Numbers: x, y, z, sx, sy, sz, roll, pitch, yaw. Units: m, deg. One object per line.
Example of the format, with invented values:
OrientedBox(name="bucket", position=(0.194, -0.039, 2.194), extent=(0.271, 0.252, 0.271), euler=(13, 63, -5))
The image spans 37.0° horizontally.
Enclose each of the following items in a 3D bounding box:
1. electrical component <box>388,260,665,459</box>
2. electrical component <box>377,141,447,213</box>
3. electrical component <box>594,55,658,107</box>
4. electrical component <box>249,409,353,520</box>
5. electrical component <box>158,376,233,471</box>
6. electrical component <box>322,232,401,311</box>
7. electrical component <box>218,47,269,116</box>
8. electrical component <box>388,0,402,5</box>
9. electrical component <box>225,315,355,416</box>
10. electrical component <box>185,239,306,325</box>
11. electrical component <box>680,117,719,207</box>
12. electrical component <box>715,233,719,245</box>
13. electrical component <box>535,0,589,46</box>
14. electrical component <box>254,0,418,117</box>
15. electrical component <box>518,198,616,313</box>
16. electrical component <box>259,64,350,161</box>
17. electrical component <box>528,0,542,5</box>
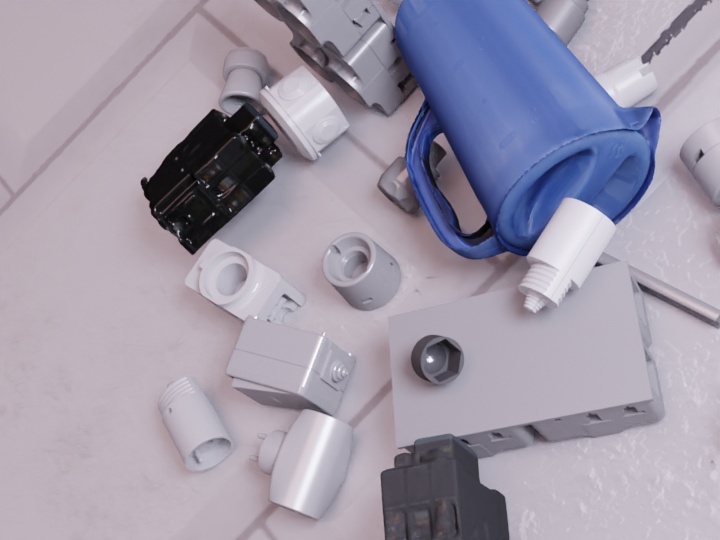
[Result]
OrientedBox(name="electrical component", position=(0.121, 0.073, 0.798), extent=(0.186, 0.060, 0.105), euler=(-14, 60, 21))
OrientedBox(name="electrical component", position=(0.048, -0.083, 0.923), extent=(0.062, 0.043, 0.043), euler=(-48, 54, -3))
OrientedBox(name="electrical component", position=(0.213, -0.148, 0.874), extent=(0.046, 0.040, 0.040), euler=(-31, 56, 3))
OrientedBox(name="electrical component", position=(-0.054, 0.150, 0.859), extent=(0.079, 0.044, 0.077), euler=(12, 72, 31))
OrientedBox(name="electrical component", position=(-0.145, 0.127, 0.919), extent=(0.043, 0.043, 0.081), euler=(-40, 55, 5))
OrientedBox(name="electrical component", position=(0.000, 0.000, 0.904), extent=(0.055, 0.047, 0.055), euler=(-12, 61, 22))
OrientedBox(name="electrical component", position=(-0.114, -0.184, 1.056), extent=(0.045, 0.045, 0.055), euler=(-8, 63, 24))
OrientedBox(name="electrical component", position=(0.053, -0.293, 0.988), extent=(0.108, 0.108, 0.060), euler=(-34, 61, 8))
OrientedBox(name="electrical component", position=(-0.053, 0.083, 0.881), extent=(0.096, 0.062, 0.061), euler=(11, 72, 31))
OrientedBox(name="electrical component", position=(-0.103, 0.016, 0.944), extent=(0.089, 0.056, 0.050), euler=(28, 81, 34))
OrientedBox(name="electrical component", position=(0.274, -0.080, 0.799), extent=(0.055, 0.055, 0.047), euler=(-29, 60, 12))
OrientedBox(name="electrical component", position=(0.294, -0.034, 0.763), extent=(0.078, 0.057, 0.058), euler=(-22, 58, 16))
OrientedBox(name="electrical component", position=(0.177, -0.226, 0.929), extent=(0.040, 0.040, 0.078), euler=(32, 83, 35))
OrientedBox(name="electrical component", position=(-0.029, -0.219, 0.942), extent=(0.060, 0.186, 0.105), euler=(-48, 54, -2))
OrientedBox(name="electrical component", position=(0.141, -0.006, 0.760), extent=(0.043, 0.043, 0.081), euler=(29, 82, 35))
OrientedBox(name="electrical component", position=(-0.051, -0.143, 0.983), extent=(0.051, 0.080, 0.080), euler=(-39, 55, -2))
OrientedBox(name="electrical component", position=(0.172, -0.265, 0.950), extent=(0.062, 0.048, 0.048), euler=(-18, 59, 10))
